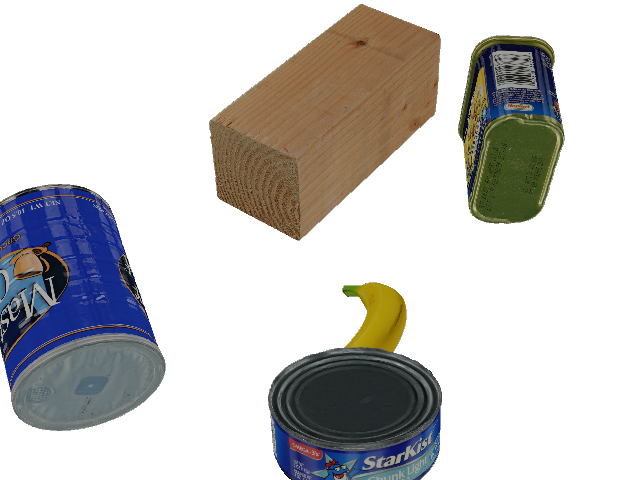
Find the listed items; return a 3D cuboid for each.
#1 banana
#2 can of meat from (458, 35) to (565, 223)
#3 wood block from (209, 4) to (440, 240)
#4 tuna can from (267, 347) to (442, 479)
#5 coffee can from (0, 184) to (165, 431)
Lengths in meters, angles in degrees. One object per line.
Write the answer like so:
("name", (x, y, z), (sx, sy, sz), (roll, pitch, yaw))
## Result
("banana", (0.045, 0.085, 0.985), (0.070, 0.037, 0.197), (-24, 17, 18))
("can of meat", (0.129, -0.074, 0.729), (0.057, 0.084, 0.102), (3, -42, 0))
("wood block", (0.009, -0.106, 0.910), (0.091, 0.090, 0.205), (28, 52, 26))
("tuna can", (0.017, 0.090, 0.531), (0.086, 0.034, 0.086), (-2, 26, 1))
("coffee can", (-0.177, 0.046, 0.745), (0.102, 0.140, 0.103), (-17, -35, -13))
